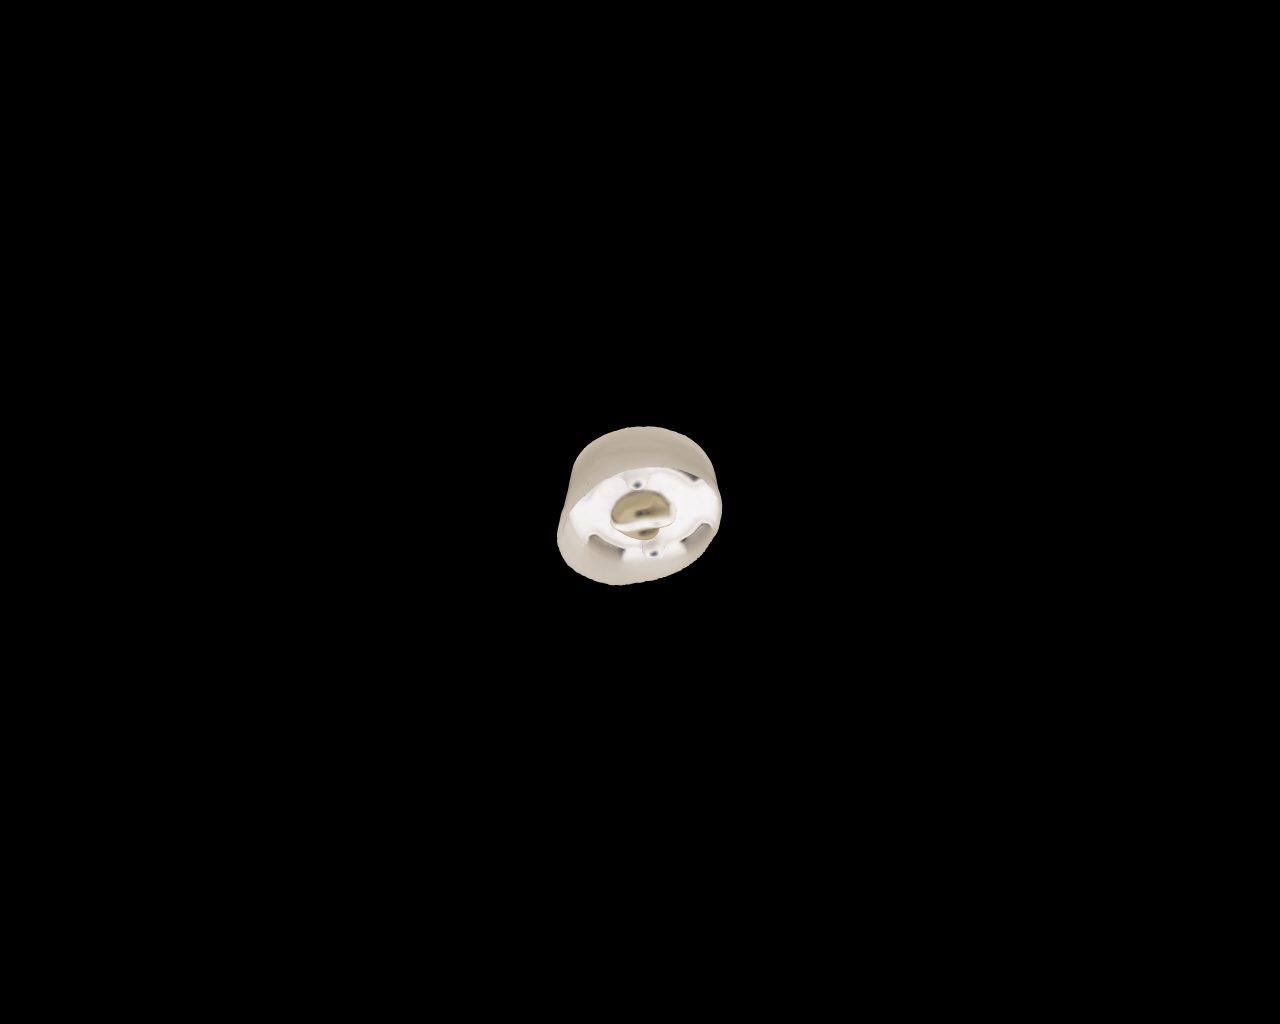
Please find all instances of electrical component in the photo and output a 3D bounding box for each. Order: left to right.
[{"bbox_3d":[0.001,-0.003,0.650,0.099,0.064,0.099,0,-44,0],"label":"electrical component"}]
